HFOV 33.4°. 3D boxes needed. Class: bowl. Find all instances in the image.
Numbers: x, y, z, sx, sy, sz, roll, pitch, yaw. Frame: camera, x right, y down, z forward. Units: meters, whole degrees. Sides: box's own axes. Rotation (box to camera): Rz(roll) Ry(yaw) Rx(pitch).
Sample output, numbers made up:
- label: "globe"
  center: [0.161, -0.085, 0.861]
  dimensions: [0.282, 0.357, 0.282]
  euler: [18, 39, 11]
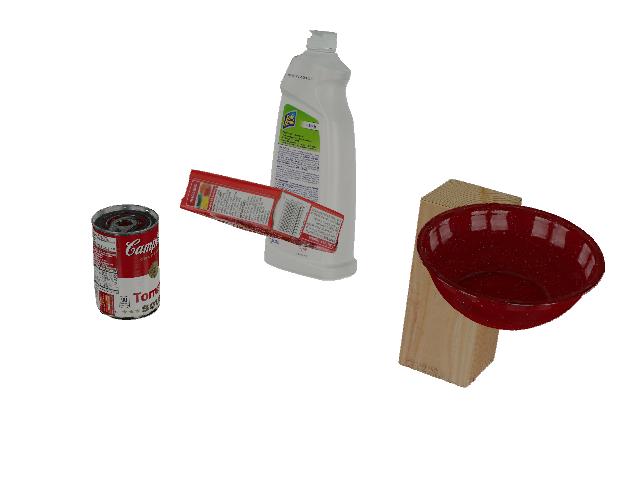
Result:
- label: "bowl"
  center: [0.162, 0.030, 0.933]
  dimensions: [0.162, 0.055, 0.162]
  euler: [2, 33, -1]

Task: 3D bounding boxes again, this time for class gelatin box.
- label: "gelatin box"
  center: [-0.037, -0.018, 0.704]
  dimensions: [0.073, 0.030, 0.089]
  euler: [15, -3, 30]

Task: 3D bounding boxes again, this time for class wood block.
- label: "wood block"
  center: [0.158, 0.048, 1.212]
  dimensions: [0.090, 0.206, 0.090]
  euler: [18, 25, 26]

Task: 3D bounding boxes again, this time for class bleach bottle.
- label: "bleach bottle"
  center: [-0.002, -0.091, 1.119]
  dimensions: [0.103, 0.251, 0.067]
  euler: [15, 16, 34]

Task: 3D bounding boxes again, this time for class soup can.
- label: "soup can"
  center: [-0.201, 0.023, 1.106]
  dimensions: [0.068, 0.102, 0.068]
  euler: [2, 26, -1]
